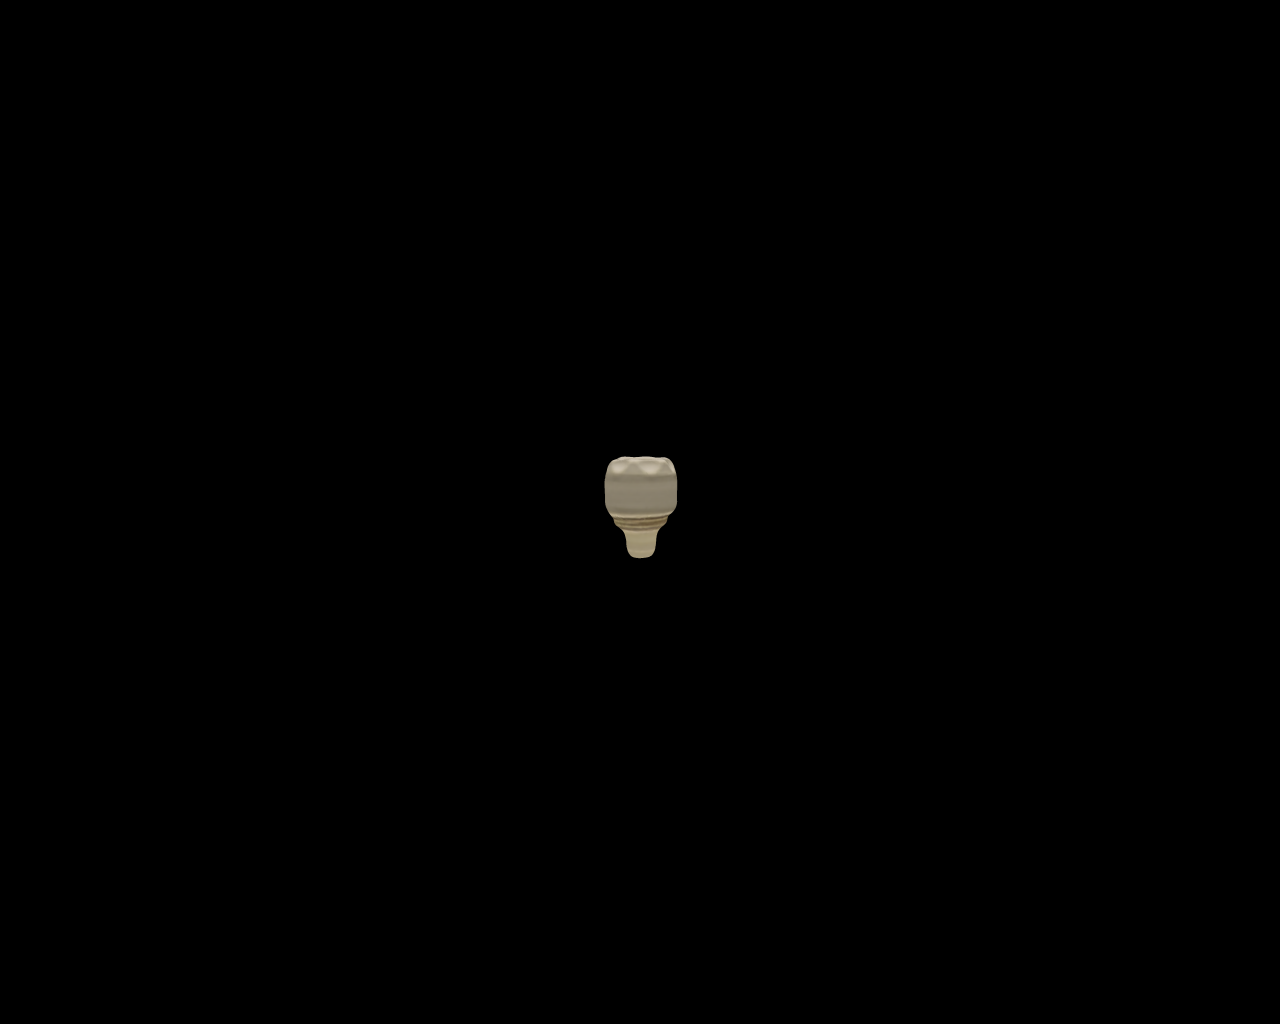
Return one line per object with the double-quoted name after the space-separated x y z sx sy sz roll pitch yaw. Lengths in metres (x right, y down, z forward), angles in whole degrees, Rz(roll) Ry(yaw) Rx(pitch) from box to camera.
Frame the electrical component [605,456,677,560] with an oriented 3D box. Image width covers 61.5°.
0.001 -0.003 0.650 0.043 0.062 0.043 0 7 0 "electrical component"
